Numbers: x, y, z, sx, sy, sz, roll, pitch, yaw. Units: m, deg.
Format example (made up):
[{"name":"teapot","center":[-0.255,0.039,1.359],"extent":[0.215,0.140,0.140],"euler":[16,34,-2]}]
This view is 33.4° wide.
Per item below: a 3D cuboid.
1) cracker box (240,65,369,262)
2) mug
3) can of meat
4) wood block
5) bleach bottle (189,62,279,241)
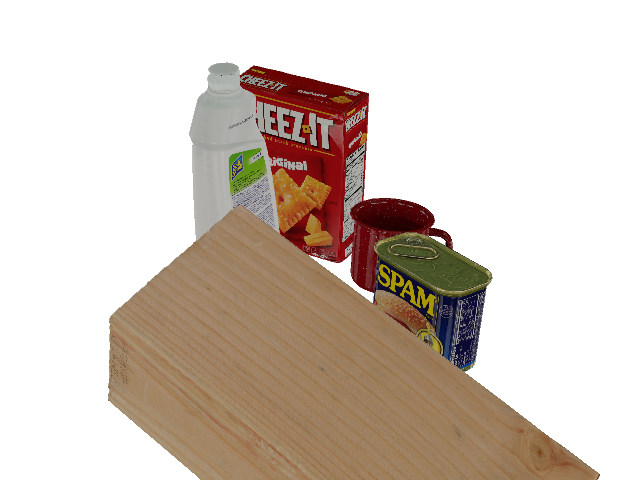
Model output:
[{"name":"cracker box","center":[-0.031,-0.092,1.324],"extent":[0.164,0.214,0.072],"euler":[17,36,23]},{"name":"mug","center":[0.088,0.009,1.185],"extent":[0.117,0.081,0.093],"euler":[5,26,3]},{"name":"can of meat","center":[0.087,0.053,0.880],"extent":[0.057,0.084,0.102],"euler":[-17,33,-35]},{"name":"wood block","center":[0.007,0.091,0.495],"extent":[0.206,0.090,0.090],"euler":[37,-34,15]},{"name":"bleach bottle","center":[-0.086,-0.062,1.083],"extent":[0.068,0.251,0.102],"euler":[19,38,27]}]
